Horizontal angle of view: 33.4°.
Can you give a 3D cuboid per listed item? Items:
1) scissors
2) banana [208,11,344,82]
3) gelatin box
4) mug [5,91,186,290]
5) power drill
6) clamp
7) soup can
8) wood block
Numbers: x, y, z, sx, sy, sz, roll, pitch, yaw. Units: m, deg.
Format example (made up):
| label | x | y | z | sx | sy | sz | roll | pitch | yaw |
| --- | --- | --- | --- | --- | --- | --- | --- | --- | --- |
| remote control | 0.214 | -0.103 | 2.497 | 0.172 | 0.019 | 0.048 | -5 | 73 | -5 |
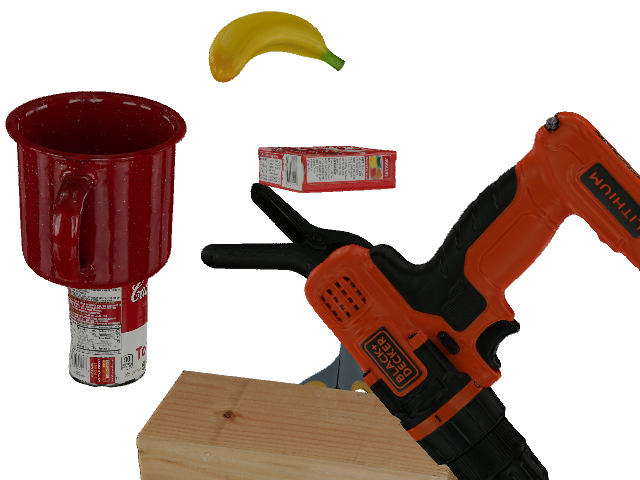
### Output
| label | x | y | z | sx | sy | sz | roll | pitch | yaw |
| --- | --- | --- | --- | --- | --- | --- | --- | --- | --- |
| scissors | 0.009 | 0.103 | 0.955 | 0.096 | 0.202 | 0.016 | -4 | -37 | -7 |
| banana | -0.049 | -0.181 | 0.979 | 0.070 | 0.037 | 0.197 | 41 | 32 | 20 |
| gelatin box | 0.003 | -0.053 | 0.772 | 0.073 | 0.030 | 0.089 | -3 | 9 | -23 |
| mug | -0.120 | -0.021 | 0.566 | 0.093 | 0.081 | 0.117 | 5 | 28 | -3 |
| power drill | 0.109 | 0.038 | 0.575 | 0.188 | 0.184 | 0.057 | -42 | -4 | 15 |
| clamp | -0.015 | 0.015 | 1.140 | 0.210 | 0.036 | 0.164 | 24 | 35 | 13 |
| soup can | -0.181 | 0.065 | 0.905 | 0.068 | 0.102 | 0.068 | 4 | 19 | -1 |
| wood block | -0.010 | 0.159 | 0.732 | 0.206 | 0.090 | 0.090 | 5 | 26 | 15 |
